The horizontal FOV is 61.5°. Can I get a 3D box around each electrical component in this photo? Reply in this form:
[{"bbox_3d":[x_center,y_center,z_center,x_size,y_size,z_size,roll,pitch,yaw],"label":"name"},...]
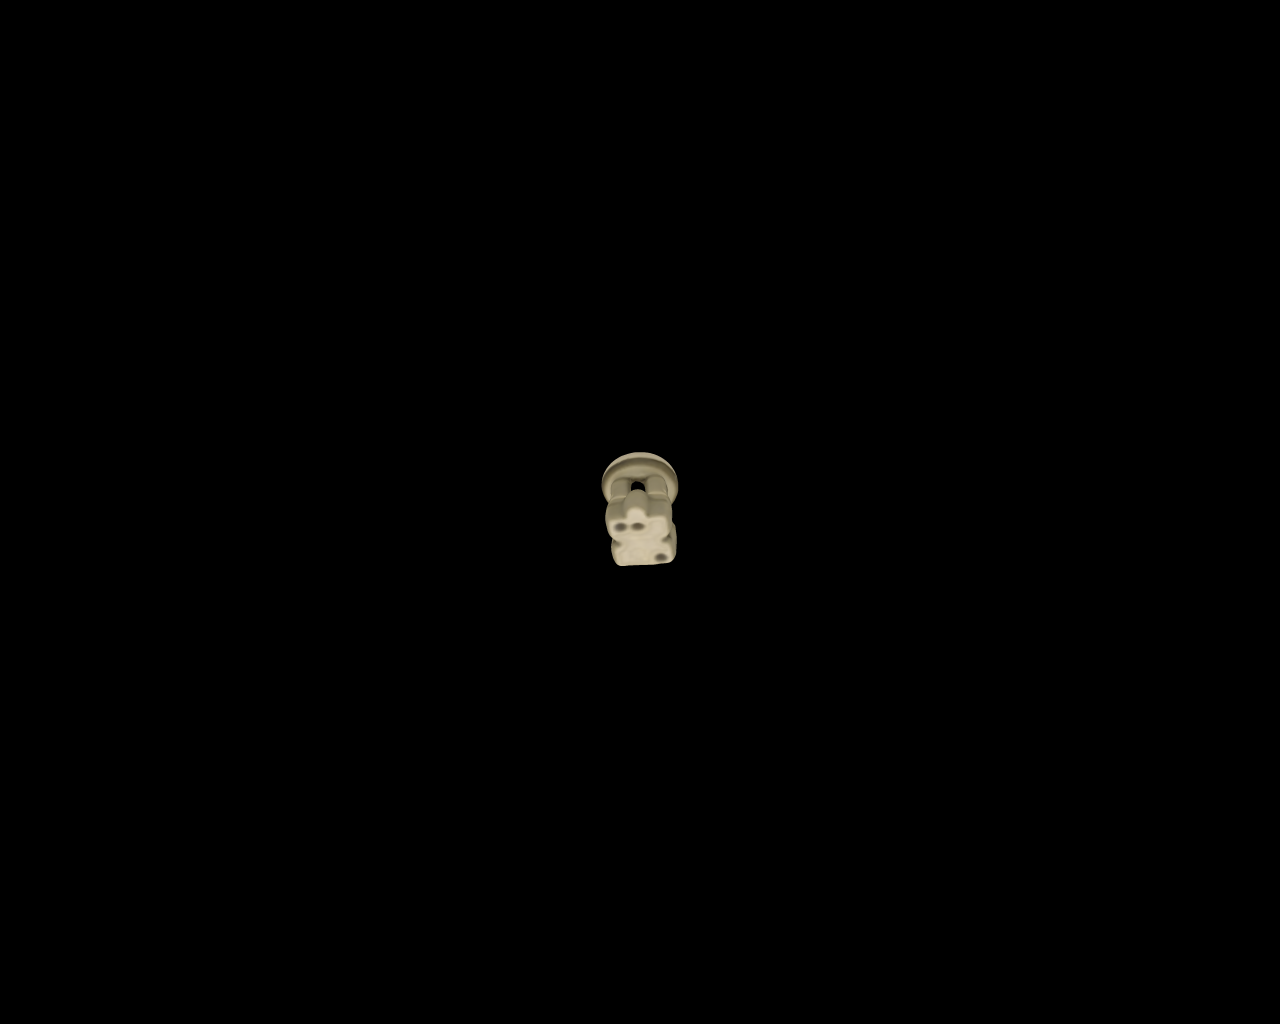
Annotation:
[{"bbox_3d":[0.001,-0.003,0.650,0.048,0.055,0.066,-4,-43,4],"label":"electrical component"}]
